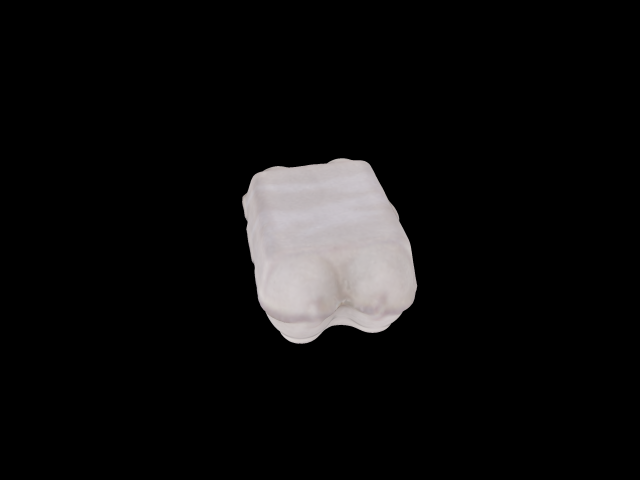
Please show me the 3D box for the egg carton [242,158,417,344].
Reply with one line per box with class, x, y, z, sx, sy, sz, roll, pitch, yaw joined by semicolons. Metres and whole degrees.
egg carton;0.004;0.001;0.400;0.107;0.069;0.150;-8;39;-10
